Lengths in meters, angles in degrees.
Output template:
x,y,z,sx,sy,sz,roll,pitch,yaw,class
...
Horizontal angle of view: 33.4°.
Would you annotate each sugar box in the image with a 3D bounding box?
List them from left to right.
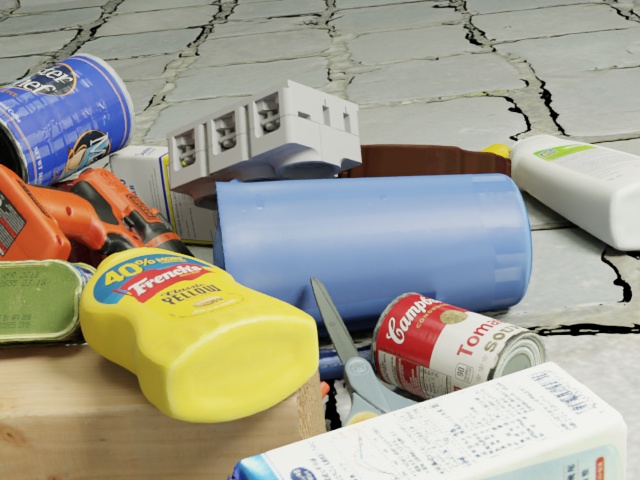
x,y,z,sx,sy,sz,roll,pitch,yaw,class
-0.121,-0.044,1.061,0.176,0.093,0.048,6,24,28,sugar box

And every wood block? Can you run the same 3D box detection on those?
x,y,z,sx,sy,sz,roll,pitch,yaw,class
-0.105,0.120,0.656,0.206,0.090,0.090,-4,22,7,wood block

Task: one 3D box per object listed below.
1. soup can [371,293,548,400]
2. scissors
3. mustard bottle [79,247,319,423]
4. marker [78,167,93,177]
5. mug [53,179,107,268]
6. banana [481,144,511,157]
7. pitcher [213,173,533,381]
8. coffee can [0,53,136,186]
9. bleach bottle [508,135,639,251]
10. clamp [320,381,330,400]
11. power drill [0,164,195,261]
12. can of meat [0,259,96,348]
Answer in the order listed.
x,y,z,sx,sy,sz,roll,pitch,yaw,class
0.094,0.081,0.725,0.068,0.068,0.102,-25,29,-39,soup can
0.045,0.094,0.699,0.096,0.016,0.201,2,40,-5,scissors
-0.089,0.045,0.635,0.096,0.058,0.192,-17,22,-29,mustard bottle
-0.197,-0.027,1.064,0.121,0.020,0.020,43,44,18,marker
-0.221,-0.005,1.007,0.117,0.081,0.093,4,24,25,mug
0.144,-0.069,1.120,0.197,0.037,0.070,-20,26,-30,banana
0.039,0.019,0.837,0.242,0.149,0.145,-5,7,-5,pitcher
-0.259,-0.105,1.004,0.103,0.103,0.140,10,32,35,coffee can
0.260,-0.060,1.036,0.102,0.068,0.251,-11,20,-13,bleach bottle
-0.069,0.087,0.754,0.172,0.120,0.039,28,71,23,clamp
-0.179,0.005,0.854,0.185,0.057,0.187,42,15,23,power drill
-0.198,0.042,0.704,0.102,0.057,0.084,-3,-6,-4,can of meat
